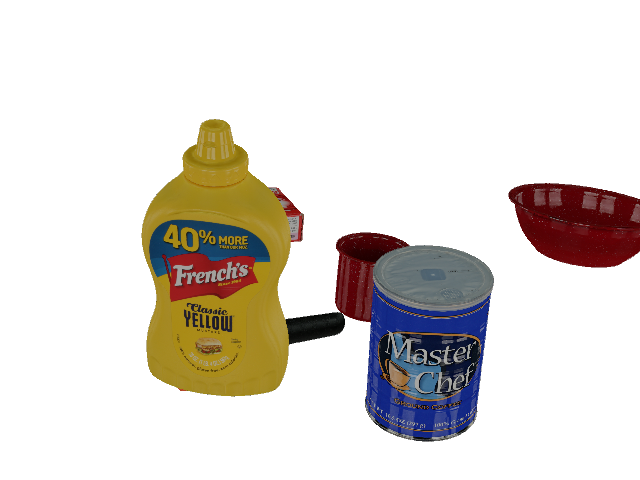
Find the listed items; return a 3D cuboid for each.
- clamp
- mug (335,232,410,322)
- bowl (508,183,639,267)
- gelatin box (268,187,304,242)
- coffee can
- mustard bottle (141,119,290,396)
[{"bbox_3d":[-0.078,0.104,1.145,0.165,0.036,0.209,14,28,18],"label":"clamp"},{"bbox_3d":[0.073,0.046,1.281,0.117,0.081,0.093,1,23,-10],"label":"mug"},{"bbox_3d":[0.272,-0.013,1.106,0.162,0.055,0.162,5,18,-2],"label":"bowl"},{"bbox_3d":[-0.068,-0.022,0.991,0.089,0.030,0.073,-6,25,-19],"label":"gelatin box"},{"bbox_3d":[0.093,0.089,0.937,0.103,0.140,0.103,1,28,-1],"label":"coffee can"},{"bbox_3d":[-0.068,0.011,0.701,0.096,0.192,0.058,7,30,8],"label":"mustard bottle"}]
